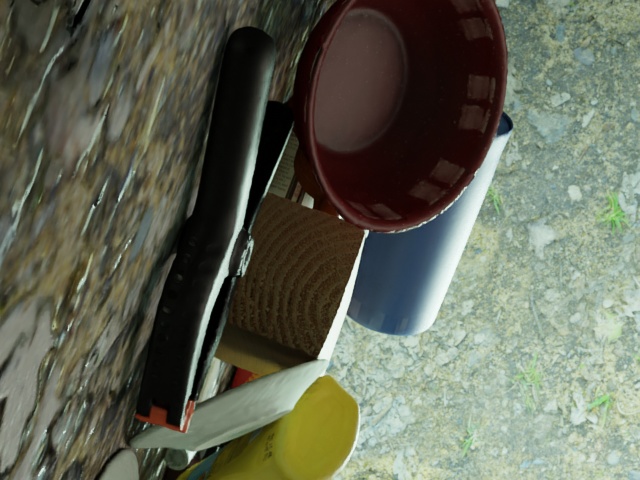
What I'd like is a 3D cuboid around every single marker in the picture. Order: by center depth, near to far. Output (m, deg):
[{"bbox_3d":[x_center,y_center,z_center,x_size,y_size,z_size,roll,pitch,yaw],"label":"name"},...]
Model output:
[{"bbox_3d":[-0.099,0.153,0.848,0.121,0.020,0.020,-46,156,-79],"label":"marker"}]

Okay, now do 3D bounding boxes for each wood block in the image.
[{"bbox_3d":[-0.028,0.043,0.760,0.206,0.091,0.090,92,18,-75],"label":"wood block"}]

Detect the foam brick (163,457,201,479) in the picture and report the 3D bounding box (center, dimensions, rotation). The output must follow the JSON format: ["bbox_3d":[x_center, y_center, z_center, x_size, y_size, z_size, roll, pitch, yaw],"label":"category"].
[{"bbox_3d":[-0.103,0.216,0.845,0.051,0.053,0.078,69,41,-83],"label":"foam brick"}]

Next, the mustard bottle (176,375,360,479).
[{"bbox_3d":[-0.056,0.171,0.753,0.192,0.058,0.096,-40,-171,38],"label":"mustard bottle"}]

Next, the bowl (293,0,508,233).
[{"bbox_3d":[0.038,-0.088,0.627,0.161,0.055,0.162,-17,117,-36],"label":"bowl"}]

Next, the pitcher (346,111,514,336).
[{"bbox_3d":[0.097,-0.033,1.076,0.145,0.149,0.243,45,-50,44],"label":"pitcher"}]

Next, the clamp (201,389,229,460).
[{"bbox_3d":[-0.086,0.198,0.929,0.171,0.039,0.120,-52,-155,-21],"label":"clamp"}]

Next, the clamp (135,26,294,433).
[{"bbox_3d":[-0.054,-0.001,0.586,0.164,0.036,0.210,-4,110,-85],"label":"clamp"}]

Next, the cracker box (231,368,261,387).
[{"bbox_3d":[-0.055,0.162,1.097,0.164,0.072,0.214,-27,137,-82],"label":"cracker box"}]

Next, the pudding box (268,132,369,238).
[{"bbox_3d":[0.012,-0.057,0.850,0.113,0.039,0.090,19,91,-57],"label":"pudding box"}]
